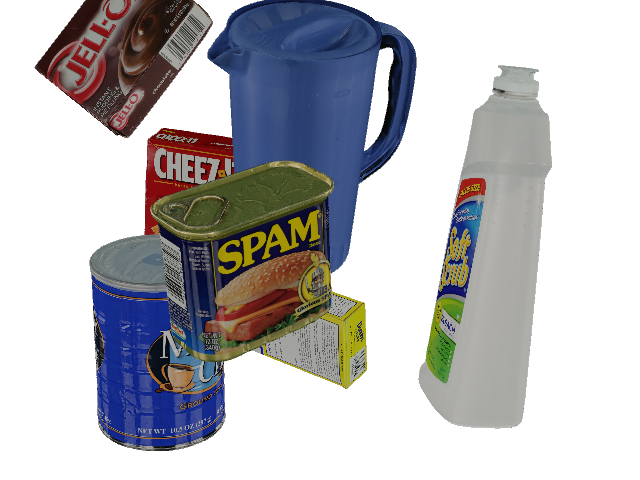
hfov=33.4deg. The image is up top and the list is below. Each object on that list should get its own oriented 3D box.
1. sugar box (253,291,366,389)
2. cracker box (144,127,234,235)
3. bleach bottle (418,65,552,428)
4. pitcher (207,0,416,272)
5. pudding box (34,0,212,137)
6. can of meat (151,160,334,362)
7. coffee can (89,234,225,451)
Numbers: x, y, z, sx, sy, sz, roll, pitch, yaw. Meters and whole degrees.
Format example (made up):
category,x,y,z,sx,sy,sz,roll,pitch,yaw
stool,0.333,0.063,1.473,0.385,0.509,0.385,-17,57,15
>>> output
category,x,y,z,sx,sy,sz,roll,pitch,yaw
sugar box,-0.034,0.086,1.150,0.176,0.093,0.048,21,38,32
cracker box,-0.164,-0.040,1.522,0.164,0.214,0.072,9,23,10
bleach bottle,0.123,0.001,0.766,0.068,0.251,0.102,3,14,-9
pitcher,-0.010,-0.088,0.970,0.149,0.243,0.144,16,37,18
pudding box,-0.148,-0.147,0.804,0.090,0.113,0.039,37,-2,27
can of meat,-0.041,0.011,0.609,0.101,0.084,0.058,-21,33,-32
coffee can,-0.126,0.078,0.837,0.103,0.140,0.103,1,21,-1
